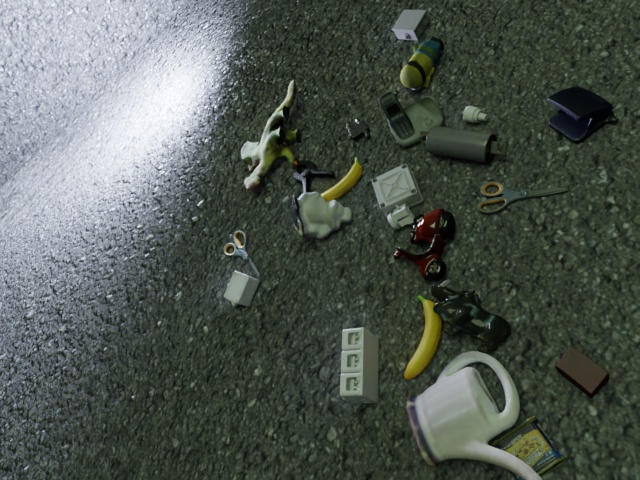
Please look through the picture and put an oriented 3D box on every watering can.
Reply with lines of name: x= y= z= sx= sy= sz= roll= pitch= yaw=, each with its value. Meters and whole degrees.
watering can: x=0.277 y=0.351 z=0.964 sx=0.222 sy=0.103 sz=0.355 roll=-35 pitch=22 yaw=17

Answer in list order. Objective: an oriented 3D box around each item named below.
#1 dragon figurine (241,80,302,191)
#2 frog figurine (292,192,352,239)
dragon figurine: x=-0.182 y=-0.338 z=1.725 sx=0.241 sy=0.419 sz=0.120 roll=-17 pitch=-37 yaw=32
frog figurine: x=0.004 y=-0.073 z=1.457 sx=0.160 sy=0.140 sz=0.120 roll=-9 pitch=-25 yaw=-15
